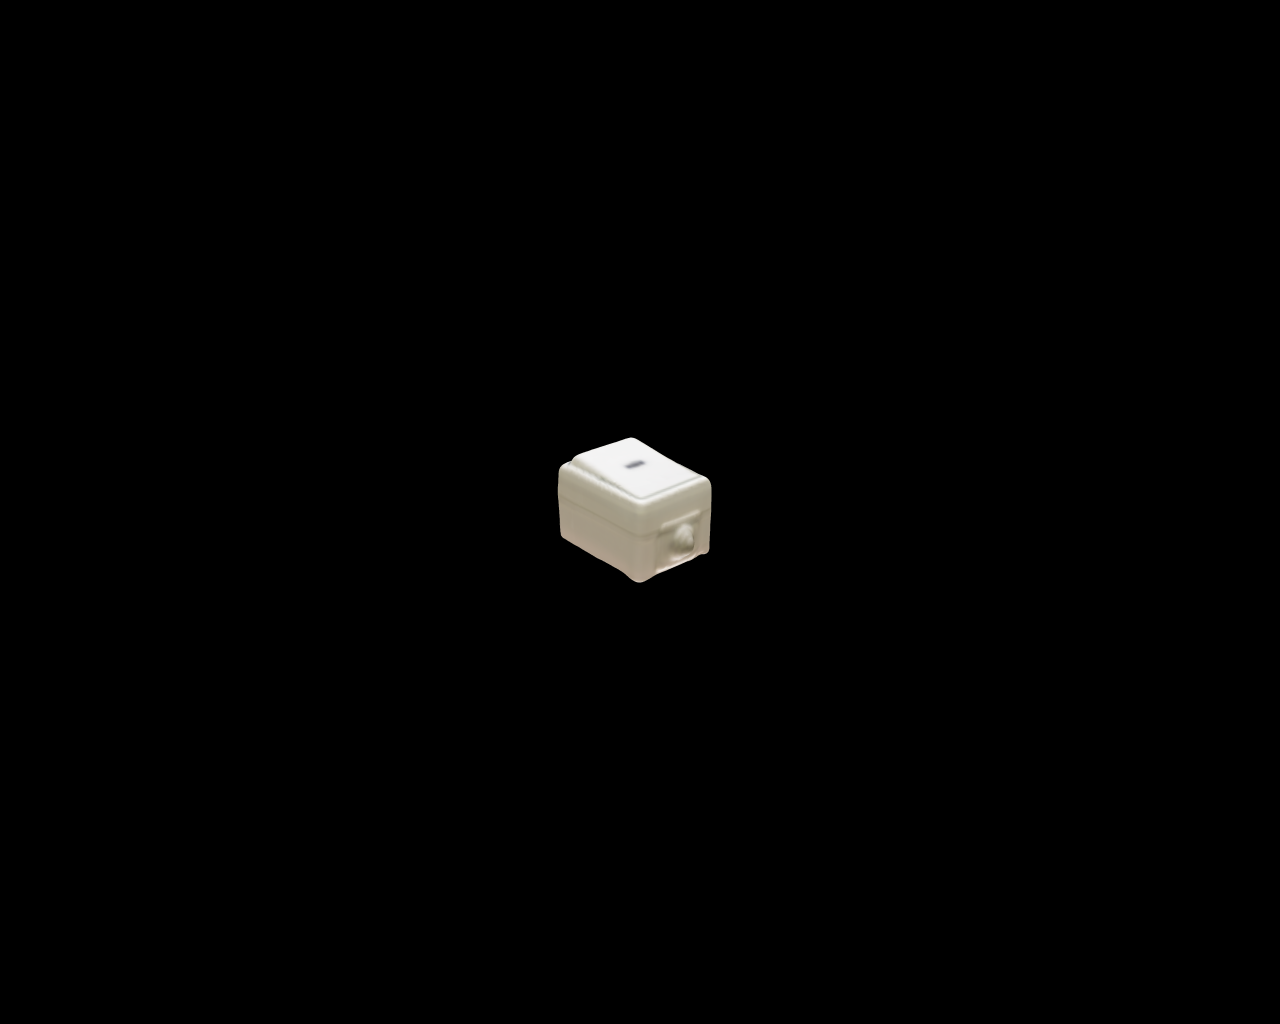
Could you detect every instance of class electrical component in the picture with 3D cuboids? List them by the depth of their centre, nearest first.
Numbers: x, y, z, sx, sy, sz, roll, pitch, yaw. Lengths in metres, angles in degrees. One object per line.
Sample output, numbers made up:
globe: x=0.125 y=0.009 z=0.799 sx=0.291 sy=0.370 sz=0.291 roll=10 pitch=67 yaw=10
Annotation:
electrical component: x=0.001 y=-0.003 z=0.650 sx=0.062 sy=0.061 sz=0.096 roll=-21 pitch=33 yaw=-36
